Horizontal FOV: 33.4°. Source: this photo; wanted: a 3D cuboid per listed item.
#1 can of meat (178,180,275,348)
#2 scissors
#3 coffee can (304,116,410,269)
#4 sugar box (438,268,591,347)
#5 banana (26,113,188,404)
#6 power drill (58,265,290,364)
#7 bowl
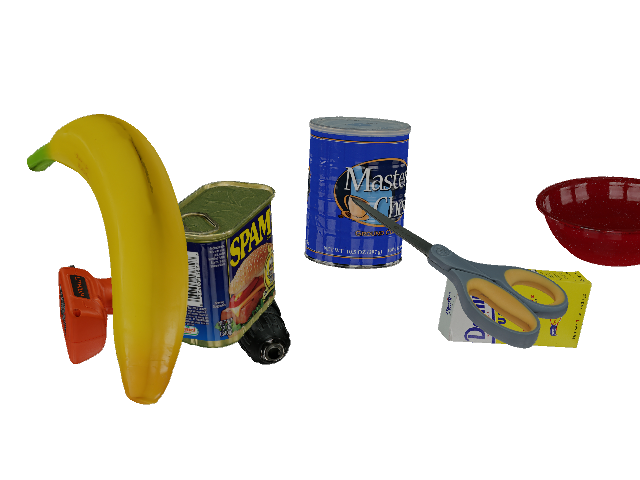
[{"bbox_3d":[-0.069,0.015,0.737,0.057,0.084,0.102,6,24,19],"label":"can of meat"},{"bbox_3d":[0.115,0.015,0.842,0.096,0.016,0.202,-9,39,-30],"label":"scissors"},{"bbox_3d":[0.037,-0.051,1.094,0.103,0.140,0.103,3,13,-1],"label":"coffee can"},{"bbox_3d":[0.242,0.082,1.334,0.176,0.093,0.048,3,19,-15],"label":"sugar box"},{"bbox_3d":[-0.097,-0.009,0.527,0.037,0.070,0.198,12,30,-36],"label":"banana"},{"bbox_3d":[-0.133,0.065,0.949,0.187,0.057,0.185,-3,22,-20],"label":"power drill"},{"bbox_3d":[0.305,-0.016,1.111,0.162,0.055,0.162,-3,23,1],"label":"bowl"}]
